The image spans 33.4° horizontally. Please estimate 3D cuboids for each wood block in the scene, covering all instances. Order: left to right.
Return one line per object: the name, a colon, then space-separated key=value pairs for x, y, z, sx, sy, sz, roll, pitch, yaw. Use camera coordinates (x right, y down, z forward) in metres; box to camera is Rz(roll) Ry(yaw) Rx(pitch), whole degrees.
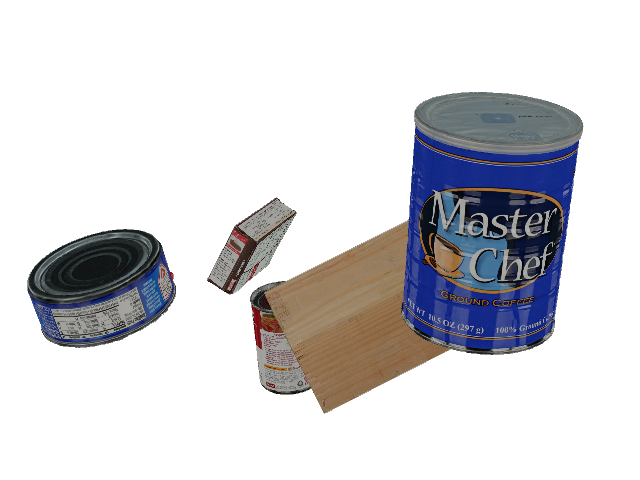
wood block: x=0.068 y=0.054 z=0.948 sx=0.206 sy=0.091 sz=0.090 roll=-26 pitch=33 yaw=-4

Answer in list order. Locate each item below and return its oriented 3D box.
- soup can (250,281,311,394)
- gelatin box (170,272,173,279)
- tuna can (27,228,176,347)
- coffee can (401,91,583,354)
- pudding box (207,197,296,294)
soup can: x=-0.036 y=0.103 z=1.131 sx=0.068 sy=0.102 sz=0.068 roll=-4 pitch=24 yaw=2
gelatin box: x=-0.195 y=0.044 z=1.006 sx=0.089 sy=0.030 sz=0.073 roll=14 pitch=24 yaw=23
tuna can: x=-0.134 y=0.027 z=0.653 sx=0.086 sy=0.034 sz=0.086 roll=-10 pitch=28 yaw=5
coffee can: x=0.107 y=-0.013 z=0.682 sx=0.103 sy=0.140 sz=0.103 roll=2 pitch=24 yaw=-1
pudding box: x=-0.083 y=0.006 z=1.309 sx=0.039 sy=0.090 sz=0.113 roll=33 pitch=30 yaw=8
